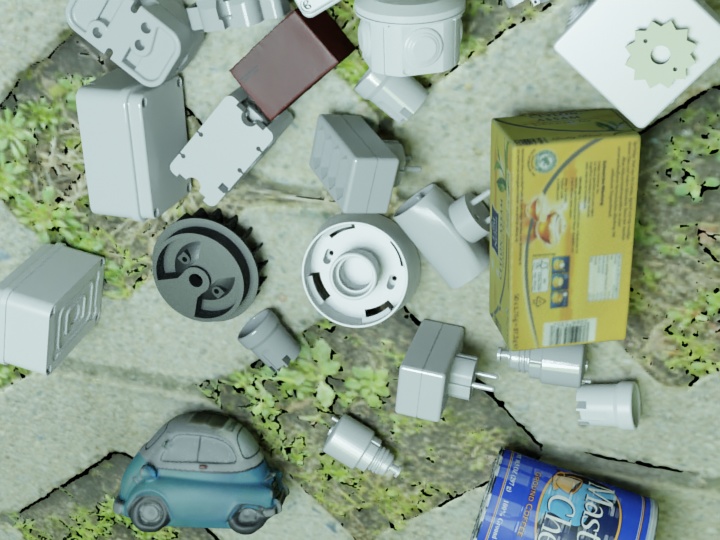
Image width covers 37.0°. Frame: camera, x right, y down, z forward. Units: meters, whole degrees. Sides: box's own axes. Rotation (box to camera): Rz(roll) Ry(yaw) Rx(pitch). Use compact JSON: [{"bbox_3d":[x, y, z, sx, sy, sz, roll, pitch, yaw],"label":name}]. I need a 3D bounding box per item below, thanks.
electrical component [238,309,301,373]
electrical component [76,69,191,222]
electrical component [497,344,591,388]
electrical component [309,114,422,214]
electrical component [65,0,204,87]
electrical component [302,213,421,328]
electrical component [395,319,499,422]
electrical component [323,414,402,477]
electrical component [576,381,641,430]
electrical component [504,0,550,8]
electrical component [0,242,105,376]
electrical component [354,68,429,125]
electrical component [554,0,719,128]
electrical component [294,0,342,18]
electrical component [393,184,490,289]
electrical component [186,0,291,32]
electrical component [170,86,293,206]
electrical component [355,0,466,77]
[{"bbox_3d":[-0.080,0.064,0.966,0.040,0.040,0.046,-33,108,28],"label":"electrical component"},{"bbox_3d":[-0.185,-0.105,0.893,0.057,0.078,0.113,8,117,17],"label":"electrical component"},{"bbox_3d":[0.154,0.075,0.895,0.078,0.040,0.040,6,117,15],"label":"electrical component"},{"bbox_3d":[0.011,-0.084,0.848,0.076,0.083,0.047,-2,122,-24],"label":"electrical component"},{"bbox_3d":[-0.176,-0.197,0.855,0.095,0.059,0.053,38,120,-3],"label":"electrical component"},{"bbox_3d":[0.000,0.000,0.908,0.099,0.064,0.099,3,103,11],"label":"electrical component"},{"bbox_3d":[0.077,0.087,0.900,0.076,0.083,0.047,11,118,12],"label":"electrical component"},{"bbox_3d":[0.003,0.165,0.988,0.078,0.040,0.040,31,120,1],"label":"electrical component"},{"bbox_3d":[0.207,0.113,0.898,0.046,0.040,0.040,-2,115,26],"label":"electrical component"},{"bbox_3d":[0.136,-0.224,0.747,0.089,0.050,0.055,-25,105,27],"label":"electrical component"},{"bbox_3d":[-0.283,0.033,0.972,0.057,0.113,0.078,16,119,6],"label":"electrical component"},{"bbox_3d":[0.025,-0.140,0.831,0.046,0.040,0.040,40,120,-10],"label":"electrical component"},{"bbox_3d":[0.200,-0.164,0.757,0.100,0.048,0.099,41,120,-5],"label":"electrical component"},{"bbox_3d":[-0.017,-0.257,0.776,0.109,0.056,0.108,-24,106,26],"label":"electrical component"},{"bbox_3d":[0.080,-0.036,0.861,0.079,0.044,0.077,-34,102,28],"label":"electrical component"},{"bbox_3d":[-0.098,-0.219,0.821,0.078,0.058,0.057,-3,117,19],"label":"electrical component"},{"bbox_3d":[-0.103,-0.105,0.879,0.050,0.055,0.089,43,120,-5],"label":"electrical component"},{"bbox_3d":[0.037,-0.178,0.786,0.080,0.080,0.051,7,122,15],"label":"electrical component"}]
